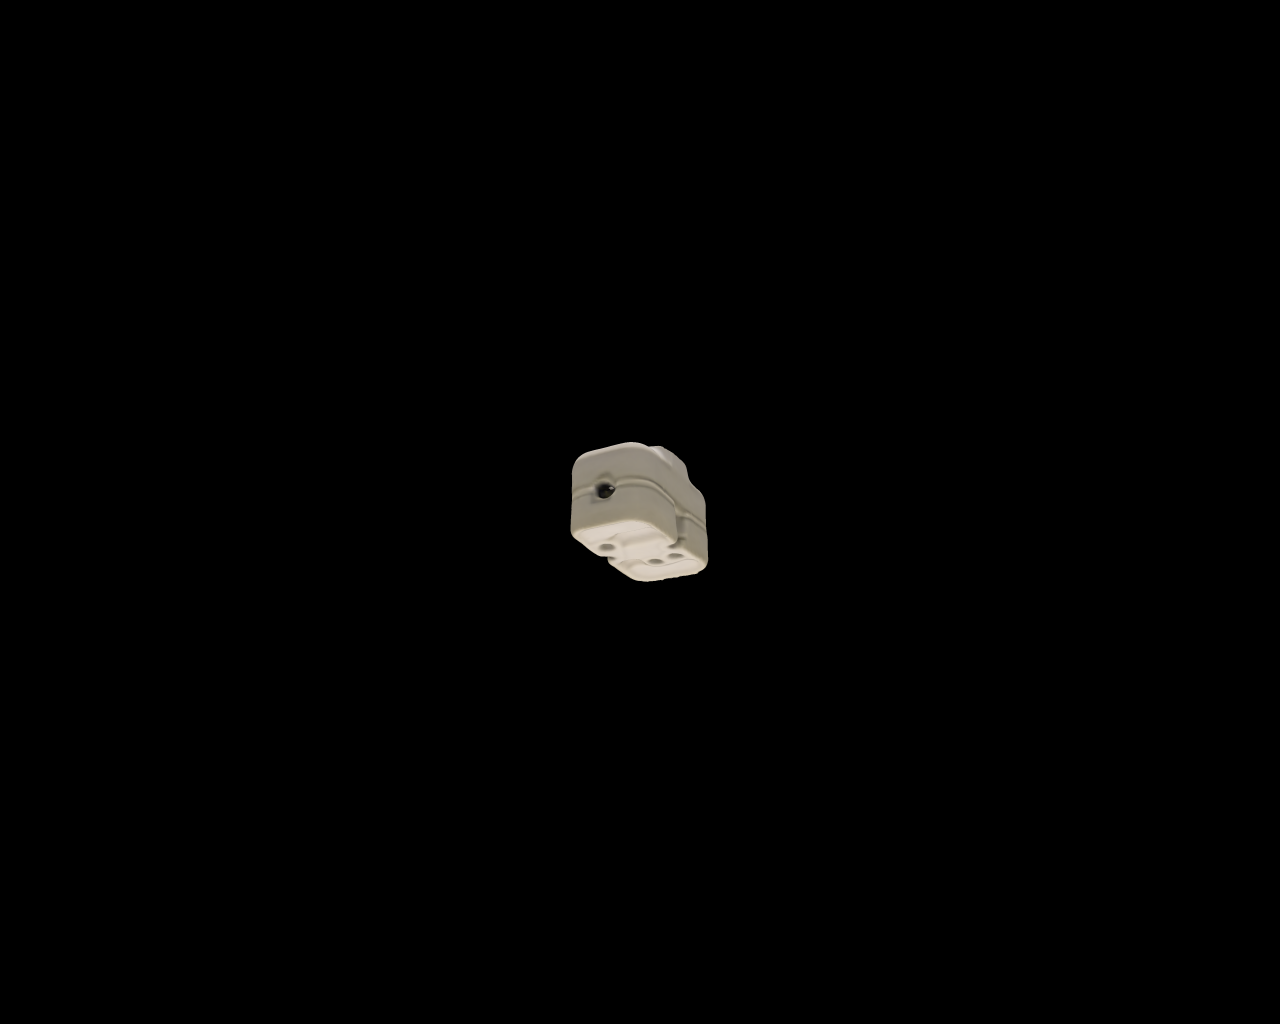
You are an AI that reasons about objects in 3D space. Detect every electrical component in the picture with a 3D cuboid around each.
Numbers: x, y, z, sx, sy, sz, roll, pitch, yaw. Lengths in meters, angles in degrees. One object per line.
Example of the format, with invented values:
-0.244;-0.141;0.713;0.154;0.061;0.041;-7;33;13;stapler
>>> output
0.001;-0.003;0.650;0.053;0.059;0.095;-12;-27;25;electrical component
